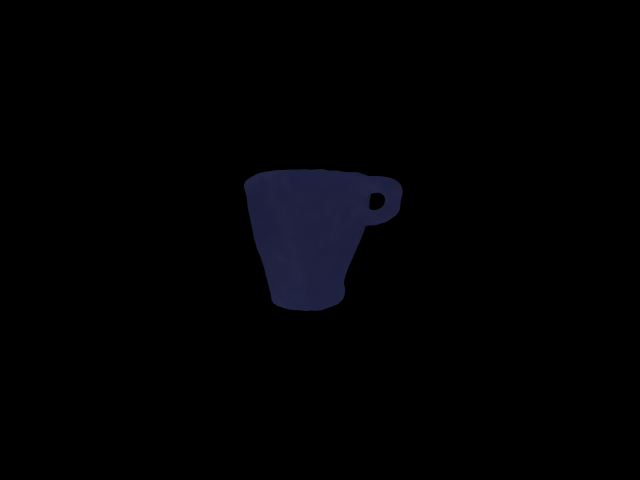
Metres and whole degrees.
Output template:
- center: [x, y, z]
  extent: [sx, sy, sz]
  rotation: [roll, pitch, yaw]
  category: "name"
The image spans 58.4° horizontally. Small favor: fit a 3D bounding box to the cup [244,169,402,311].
- center: [0.004, 0.001, 0.400]
  extent: [0.117, 0.095, 0.092]
  rotation: [0, 0, 32]
  category: "cup"
